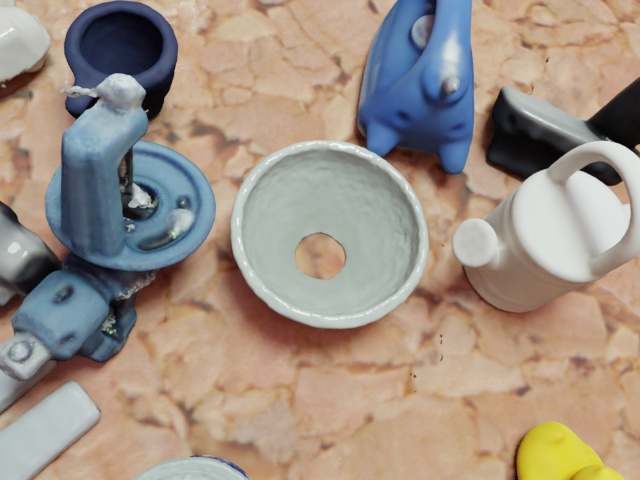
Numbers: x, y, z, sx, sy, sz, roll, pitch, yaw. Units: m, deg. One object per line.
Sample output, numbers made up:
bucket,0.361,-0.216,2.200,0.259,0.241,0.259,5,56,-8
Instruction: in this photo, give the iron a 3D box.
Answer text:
iron,0.112,-0.202,0.556,0.118,0.141,0.258,10,69,-5

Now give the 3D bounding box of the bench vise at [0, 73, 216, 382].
bench vise,-0.143,-0.001,0.401,0.121,0.219,0.207,12,69,-4

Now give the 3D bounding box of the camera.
camera,-0.297,0.020,0.433,0.143,0.100,0.137,34,69,4

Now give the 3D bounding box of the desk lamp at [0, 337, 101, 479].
desk lamp,-0.264,0.131,0.338,0.203,0.213,0.118,-41,81,-20

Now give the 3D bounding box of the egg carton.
egg carton,-0.327,-0.171,0.513,0.150,0.069,0.107,-41,81,-20

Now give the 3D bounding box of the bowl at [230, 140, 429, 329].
bowl,0.005,0.002,0.502,0.167,0.074,0.167,3,70,-8

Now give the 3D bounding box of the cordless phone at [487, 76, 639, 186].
cordless phone,0.249,-0.124,0.527,0.147,0.185,0.094,23,69,0

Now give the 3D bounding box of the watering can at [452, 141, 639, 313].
watering can,0.193,-0.005,0.471,0.173,0.194,0.101,-33,78,-18

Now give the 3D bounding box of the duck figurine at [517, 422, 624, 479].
duck figurine,0.212,0.198,0.459,0.077,0.086,0.104,-17,74,-14

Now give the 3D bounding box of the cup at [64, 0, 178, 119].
cup,-0.177,-0.138,0.512,0.091,0.095,0.118,28,69,2
